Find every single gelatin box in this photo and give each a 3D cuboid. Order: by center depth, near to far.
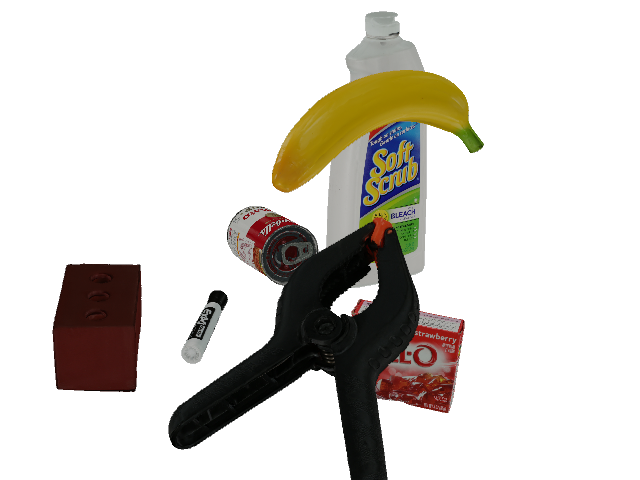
[{"bbox_3d":[0.066,0.093,0.852,0.089,0.073,0.030,11,24,11],"label":"gelatin box"}]

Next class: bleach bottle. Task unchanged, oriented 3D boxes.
[{"bbox_3d":[0.050,-0.086,1.003,0.102,0.251,0.068,-11,24,-22],"label":"bleach bottle"}]

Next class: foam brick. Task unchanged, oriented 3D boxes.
[{"bbox_3d":[-0.147,0.057,0.712,0.053,0.051,0.078,1,30,-8],"label":"foam brick"}]

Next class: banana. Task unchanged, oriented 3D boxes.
[{"bbox_3d":[0.042,-0.084,0.754,0.197,0.069,0.037,-14,-8,-35],"label":"banana"}]

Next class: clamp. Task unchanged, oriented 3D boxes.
[{"bbox_3d":[0.012,0.064,0.570,0.120,0.171,0.039,26,-26,21],"label":"clamp"}]

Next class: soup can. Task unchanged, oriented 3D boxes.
[{"bbox_3d":[-0.055,0.004,1.189,0.068,0.068,0.102,0,14,-28],"label":"soup can"}]

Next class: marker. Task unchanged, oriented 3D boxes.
[{"bbox_3d":[-0.107,0.078,0.999,0.020,0.020,0.121,0,22,8],"label":"marker"}]
